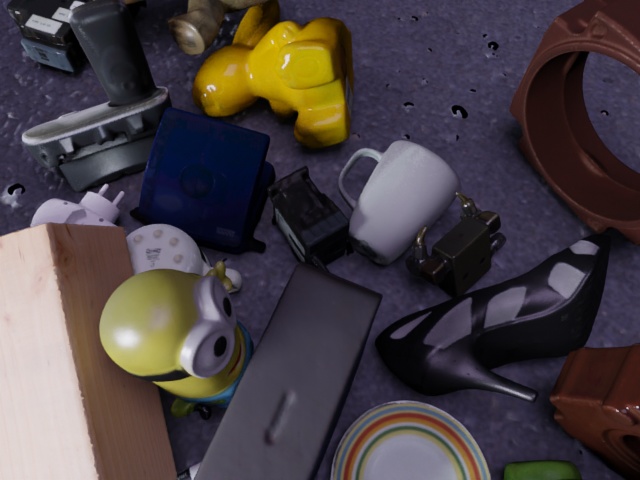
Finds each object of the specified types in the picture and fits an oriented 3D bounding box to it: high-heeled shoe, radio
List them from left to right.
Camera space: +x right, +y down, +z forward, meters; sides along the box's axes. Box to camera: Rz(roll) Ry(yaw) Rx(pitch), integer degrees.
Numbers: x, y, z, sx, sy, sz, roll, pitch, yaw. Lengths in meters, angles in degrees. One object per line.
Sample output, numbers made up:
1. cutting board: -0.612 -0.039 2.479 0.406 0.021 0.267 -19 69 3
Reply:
1. radio: -0.029 0.144 0.405 0.073 0.131 0.229 23 67 9
2. high-heeled shoe: 0.169 0.058 0.504 0.145 0.086 0.249 16 42 38

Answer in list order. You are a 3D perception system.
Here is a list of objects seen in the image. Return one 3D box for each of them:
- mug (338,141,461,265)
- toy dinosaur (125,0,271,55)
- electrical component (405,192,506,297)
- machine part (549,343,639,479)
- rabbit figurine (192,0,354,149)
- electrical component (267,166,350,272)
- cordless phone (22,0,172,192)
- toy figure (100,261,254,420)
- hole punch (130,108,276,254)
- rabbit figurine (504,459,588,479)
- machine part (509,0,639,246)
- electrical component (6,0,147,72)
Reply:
1. mug: 0.065 -0.037 0.523 0.110 0.080 0.107 33 77 9
2. toy dinosaur: -0.089 -0.281 0.535 0.472 0.104 0.198 30 58 27
3. electrical component: 0.130 0.006 0.509 0.102 0.078 0.045 -43 49 -14
4. machine part: 0.261 0.147 0.393 0.179 0.179 0.056 34 72 13
5. rabbit figurine: -0.054 -0.185 0.573 0.173 0.121 0.162 -8 61 15
6. electrical component: -0.001 -0.002 0.506 0.048 0.074 0.119 -31 66 -15
7. cordless phone: -0.217 -0.135 0.501 0.147 0.184 0.089 -22 72 -12
8. toy figure: -0.097 0.084 0.405 0.089 0.180 0.082 -16 64 -7
9. hole punch: -0.109 -0.057 0.523 0.142 0.092 0.116 17 69 2
10. rabbit figurine: 0.224 0.246 0.373 0.170 0.121 0.159 7 72 4
11. machine part: 0.282 -0.108 0.496 0.087 0.200 0.201 -28 69 -11
12. electrical component: -0.286 -0.262 0.627 0.115 0.058 0.134 19 66 9
